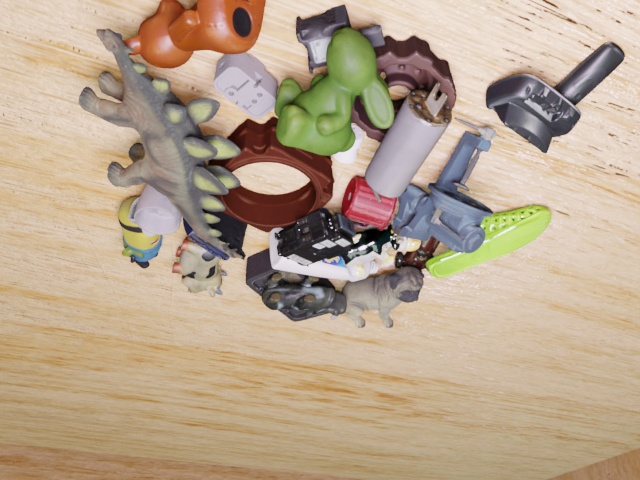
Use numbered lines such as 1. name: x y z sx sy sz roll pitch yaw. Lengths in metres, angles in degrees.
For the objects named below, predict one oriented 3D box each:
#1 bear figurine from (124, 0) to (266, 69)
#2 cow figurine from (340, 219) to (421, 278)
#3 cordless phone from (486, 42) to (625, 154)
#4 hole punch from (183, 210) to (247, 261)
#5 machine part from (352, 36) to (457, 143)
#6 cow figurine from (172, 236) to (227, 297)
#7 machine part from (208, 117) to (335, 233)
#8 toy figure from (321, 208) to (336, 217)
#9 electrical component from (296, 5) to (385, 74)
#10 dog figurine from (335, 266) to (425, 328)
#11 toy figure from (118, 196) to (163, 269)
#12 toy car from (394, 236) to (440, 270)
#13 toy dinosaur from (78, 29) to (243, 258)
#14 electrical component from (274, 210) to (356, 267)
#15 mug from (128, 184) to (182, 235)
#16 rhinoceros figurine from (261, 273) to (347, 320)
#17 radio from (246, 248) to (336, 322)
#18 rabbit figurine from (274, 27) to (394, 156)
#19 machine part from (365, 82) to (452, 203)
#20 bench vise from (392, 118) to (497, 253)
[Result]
1. bear figurine: -0.172 -0.301 0.724 0.196 0.131 0.120 10 -170 36
2. cow figurine: 0.117 0.005 1.088 0.167 0.068 0.098 -23 137 8
3. cordless phone: 0.369 -0.241 0.834 0.146 0.089 0.184 25 124 -28
4. hole punch: -0.214 -0.024 1.068 0.092 0.116 0.142 -16 140 31
5. machine part: 0.120 -0.233 0.843 0.179 0.056 0.179 1 143 0
6. cow figurine: -0.259 0.053 1.192 0.127 0.085 0.194 18 138 -13
7. machine part: -0.090 -0.109 0.977 0.201 0.087 0.201 27 136 -31
8. toy figure: 0.025 -0.026 1.112 0.064 0.058 0.154 -25 142 36
9. electrical component: 0.030 -0.291 0.770 0.119 0.048 0.074 -12 142 14
10. dog figurine: 0.130 0.109 1.222 0.172 0.121 0.190 1 148 -12
11. toy figure: -0.368 -0.014 1.101 0.089 0.082 0.180 9 144 -15
12. toy car: 0.229 0.011 1.168 0.089 0.053 0.202 9 143 -8
13. toy dinosaur: -0.231 -0.122 0.853 0.199 0.105 0.470 8 145 13
14. electrical component: -0.002 -0.003 1.021 0.134 0.058 0.114 -22 157 21
15. mug: -0.303 -0.071 1.005 0.110 0.107 0.080 -14 140 24
16. rhinoceros figurine: -0.033 0.132 1.183 0.190 0.073 0.112 6 140 -8
17. radio: -0.067 0.105 1.264 0.131 0.073 0.229 -20 137 22
18. rabbit figurine: 0.030 -0.204 0.756 0.159 0.121 0.170 22 126 -15
19. machine part: 0.135 -0.147 0.847 0.079 0.079 0.243 10 144 -14
20. bench vise: 0.232 -0.094 0.960 0.129 0.224 0.240 14 110 -26
